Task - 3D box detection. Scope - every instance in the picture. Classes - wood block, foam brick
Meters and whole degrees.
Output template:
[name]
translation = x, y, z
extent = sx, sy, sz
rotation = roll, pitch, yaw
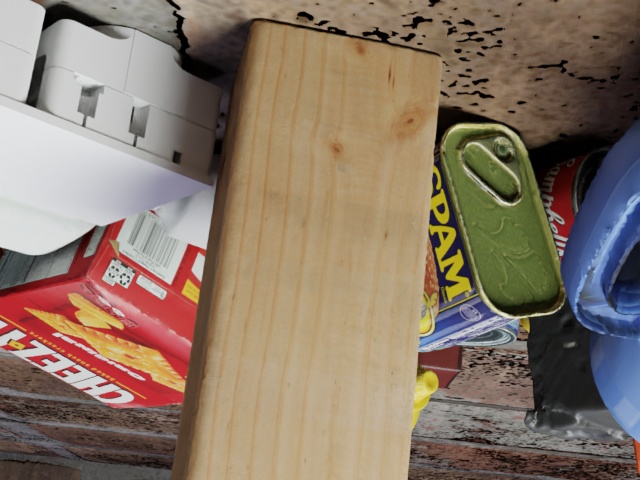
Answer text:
[wood block]
translation = -0.007, 0.018, 0.484
extent = 0.090, 0.206, 0.091
rotation = 10, 162, -9
[foam brick]
translation = 0.094, 0.094, 0.930
extent = 0.051, 0.053, 0.078
rotation = 7, 161, 0

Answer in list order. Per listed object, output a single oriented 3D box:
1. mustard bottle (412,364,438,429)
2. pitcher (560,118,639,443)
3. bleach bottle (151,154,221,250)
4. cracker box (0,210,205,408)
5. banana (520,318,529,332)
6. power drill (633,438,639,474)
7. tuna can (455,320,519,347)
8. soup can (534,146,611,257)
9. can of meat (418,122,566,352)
[mustard bottle]
translation = 0.028, 0.134, 0.899
extent = 0.096, 0.058, 0.192
rotation = 38, 145, -23
[pitcher]
translation = 0.181, 0.006, 0.418
extent = 0.149, 0.144, 0.243
rotation = 31, 152, 13
[bleach bottle]
translation = -0.004, 0.001, 0.667
extent = 0.250, 0.068, 0.103
rotation = 18, 158, -26
[cracker box]
translation = -0.138, 0.053, 0.740
extent = 0.164, 0.072, 0.214
rotation = 37, 149, -30
[banana]
translation = 0.219, 0.077, 0.777
extent = 0.198, 0.037, 0.069
rotation = 17, 170, 40
[power drill]
translation = 0.278, 0.096, 0.616
extent = 0.188, 0.184, 0.057
rotation = -16, 150, 28
[tuna can]
translation = 0.114, 0.059, 0.843
extent = 0.086, 0.034, 0.086
rotation = 6, 162, 2
[soup can]
translation = 0.126, -0.006, 0.586
extent = 0.068, 0.068, 0.102
rotation = 18, 159, -31
[can of meat]
translation = 0.070, 0.002, 0.556
extent = 0.057, 0.102, 0.084
rotation = -5, 164, -33
